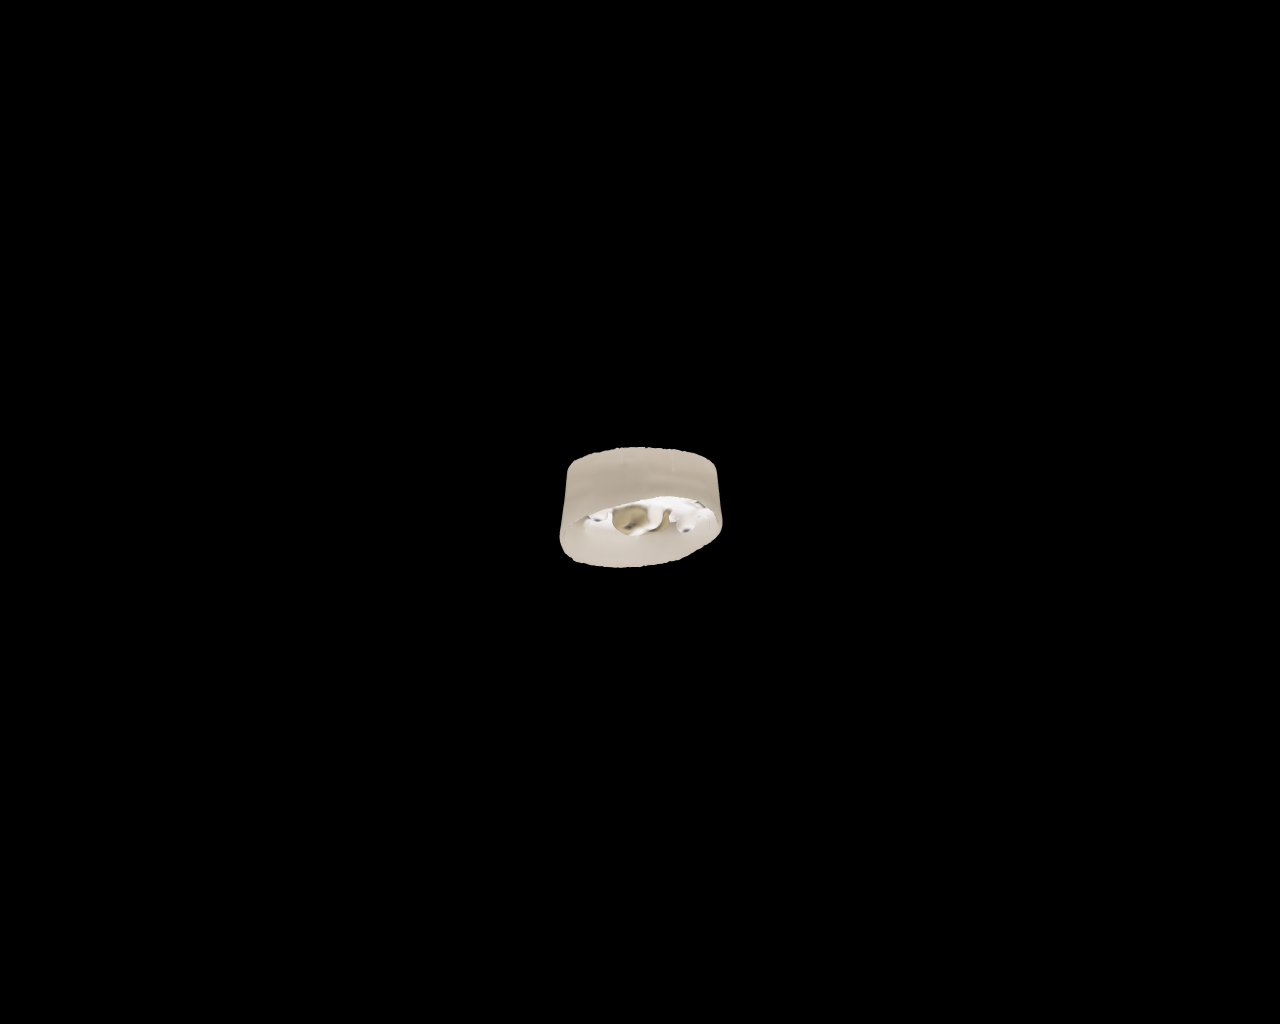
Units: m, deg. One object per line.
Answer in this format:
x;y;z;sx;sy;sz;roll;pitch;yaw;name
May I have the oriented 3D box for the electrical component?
0.001;-0.003;0.650;0.099;0.064;0.099;0;-14;0;electrical component
